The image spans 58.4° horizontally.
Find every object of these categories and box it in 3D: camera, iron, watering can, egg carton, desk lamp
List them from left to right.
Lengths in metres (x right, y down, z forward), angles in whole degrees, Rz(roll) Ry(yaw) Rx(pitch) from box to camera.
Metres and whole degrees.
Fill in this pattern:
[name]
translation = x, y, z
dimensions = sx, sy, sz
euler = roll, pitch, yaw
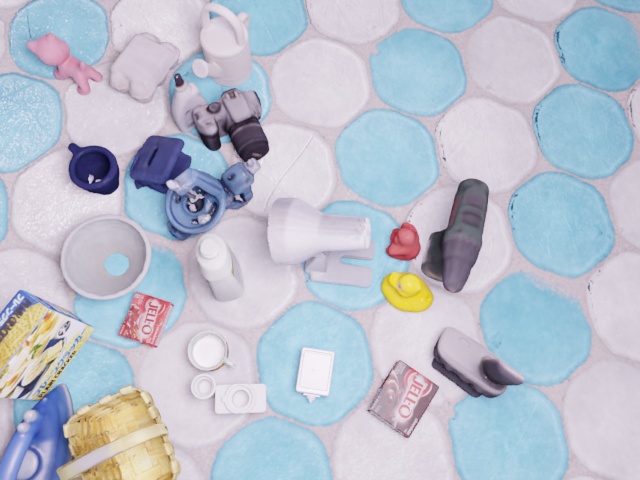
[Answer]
[iron]
translation = -0.492, 0.367, 0.953
dimensions = 0.118, 0.141, 0.258
euler = 9, 73, 0
[egg carton]
translation = -0.373, -0.368, 1.219
dimensions = 0.107, 0.069, 0.150
euler = 27, 74, 5
[watering can]
translation = -0.196, -0.402, 1.173
dimensions = 0.101, 0.194, 0.173
euler = 8, 73, 0
[camera]
translation = -0.172, -0.228, 1.170
dimensions = 0.143, 0.101, 0.137
euler = -25, 76, -10
[desk lamp]
translation = 0.010, 0.004, 1.051
dimensions = 0.203, 0.213, 0.118
euler = 6, 73, -1

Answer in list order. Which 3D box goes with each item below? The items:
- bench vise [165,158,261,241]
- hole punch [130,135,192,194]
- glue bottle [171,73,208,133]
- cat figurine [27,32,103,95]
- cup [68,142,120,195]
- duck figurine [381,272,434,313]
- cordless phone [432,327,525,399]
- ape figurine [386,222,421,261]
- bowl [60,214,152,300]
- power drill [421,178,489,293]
[bench vise]
translation = -0.213, -0.104, 1.069
dimensions = 0.121, 0.220, 0.207
euler = 34, 75, 8
[hole punch]
translation = -0.324, -0.154, 1.145
dimensions = 0.101, 0.091, 0.109
euler = 19, 73, 3
[glue bottle]
translation = -0.267, -0.281, 1.144
dimensions = 0.078, 0.173, 0.037
euler = -36, 78, -12
[cat figurine]
translation = -0.531, -0.377, 1.188
dimensions = 0.127, 0.118, 0.067
euler = 30, 74, 6
[cup]
translation = -0.444, -0.136, 1.132
dimensions = 0.117, 0.095, 0.092
euler = 42, 76, 10
[duck figurine]
translation = 0.172, 0.094, 1.098
dimensions = 0.104, 0.086, 0.077
euler = 28, 74, 6
[cordless phone]
translation = 0.283, 0.213, 1.016
dimensions = 0.147, 0.185, 0.094
euler = 31, 74, 7
[ape figurine]
translation = 0.166, 0.001, 1.123
dimensions = 0.078, 0.092, 0.076
euler = -36, 78, -12
[bowl]
translation = -0.397, 0.039, 1.092
dimensions = 0.167, 0.075, 0.167
euler = 1, 73, -3
[power drill]
translation = 0.251, 0.010, 1.064
dimensions = 0.075, 0.208, 0.230
euler = 17, 73, 3
